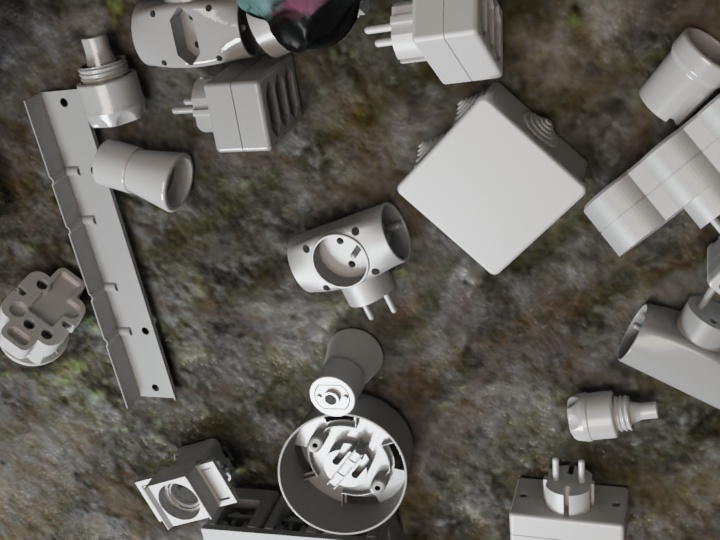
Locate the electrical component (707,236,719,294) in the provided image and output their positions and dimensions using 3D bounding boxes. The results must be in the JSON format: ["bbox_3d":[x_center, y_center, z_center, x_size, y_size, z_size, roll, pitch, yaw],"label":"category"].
[{"bbox_3d":[0.272,0.007,0.668,0.096,0.061,0.061,37,122,-3],"label":"electrical component"}]

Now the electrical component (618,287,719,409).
[{"bbox_3d":[0.224,0.044,0.714,0.077,0.043,0.079,26,122,4],"label":"electrical component"}]

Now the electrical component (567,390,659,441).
[{"bbox_3d":[0.180,0.102,0.764,0.061,0.035,0.035,-9,114,19],"label":"electrical component"}]

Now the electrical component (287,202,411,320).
[{"bbox_3d":[0.000,0.000,0.763,0.077,0.044,0.079,-19,109,25],"label":"electrical component"}]

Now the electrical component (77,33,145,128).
[{"bbox_3d":[-0.177,-0.133,0.751,0.043,0.043,0.062,-4,114,20],"label":"electrical component"}]

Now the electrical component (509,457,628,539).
[{"bbox_3d":[0.156,0.171,0.801,0.083,0.047,0.075,2,117,17],"label":"electrical component"}]

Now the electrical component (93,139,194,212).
[{"bbox_3d":[-0.160,-0.071,0.780,0.065,0.044,0.044,17,121,15],"label":"electrical component"}]

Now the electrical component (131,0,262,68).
[{"bbox_3d":[-0.110,-0.176,0.706,0.077,0.043,0.079,-1,116,18],"label":"electrical component"}]

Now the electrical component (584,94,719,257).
[{"bbox_3d":[0.210,-0.050,0.652,0.138,0.052,0.073,-42,79,31],"label":"electrical component"}]

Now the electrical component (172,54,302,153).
[{"bbox_3d":[-0.087,-0.111,0.720,0.077,0.065,0.047,0,117,18],"label":"electrical component"}]

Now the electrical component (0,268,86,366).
[{"bbox_3d":[-0.256,0.042,0.855,0.058,0.078,0.057,38,142,-4],"label":"electrical component"}]

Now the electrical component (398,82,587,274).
[{"bbox_3d":[0.088,-0.061,0.699,0.100,0.048,0.099,41,122,-6],"label":"electrical component"}]

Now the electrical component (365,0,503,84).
[{"bbox_3d":[0.042,-0.146,0.653,0.077,0.066,0.047,-3,75,20],"label":"electrical component"}]

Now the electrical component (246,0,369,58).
[{"bbox_3d":[-0.027,-0.170,0.683,0.081,0.043,0.043,-19,110,25],"label":"electrical component"}]

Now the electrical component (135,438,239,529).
[{"bbox_3d":[-0.138,0.174,0.889,0.081,0.063,0.042,-18,108,25],"label":"electrical component"}]

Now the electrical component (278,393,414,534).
[{"bbox_3d":[-0.008,0.147,0.832,0.099,0.064,0.099,8,118,14],"label":"electrical component"}]

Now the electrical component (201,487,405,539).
[{"bbox_3d":[-0.043,0.233,0.890,0.150,0.061,0.089,0,117,18],"label":"electrical component"}]

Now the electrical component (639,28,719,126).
[{"bbox_3d":[0.195,-0.115,0.643,0.040,0.040,0.046,35,128,-2],"label":"electrical component"}]

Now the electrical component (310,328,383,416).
[{"bbox_3d":[-0.012,0.078,0.796,0.044,0.065,0.044,8,119,14],"label":"electrical component"}]
